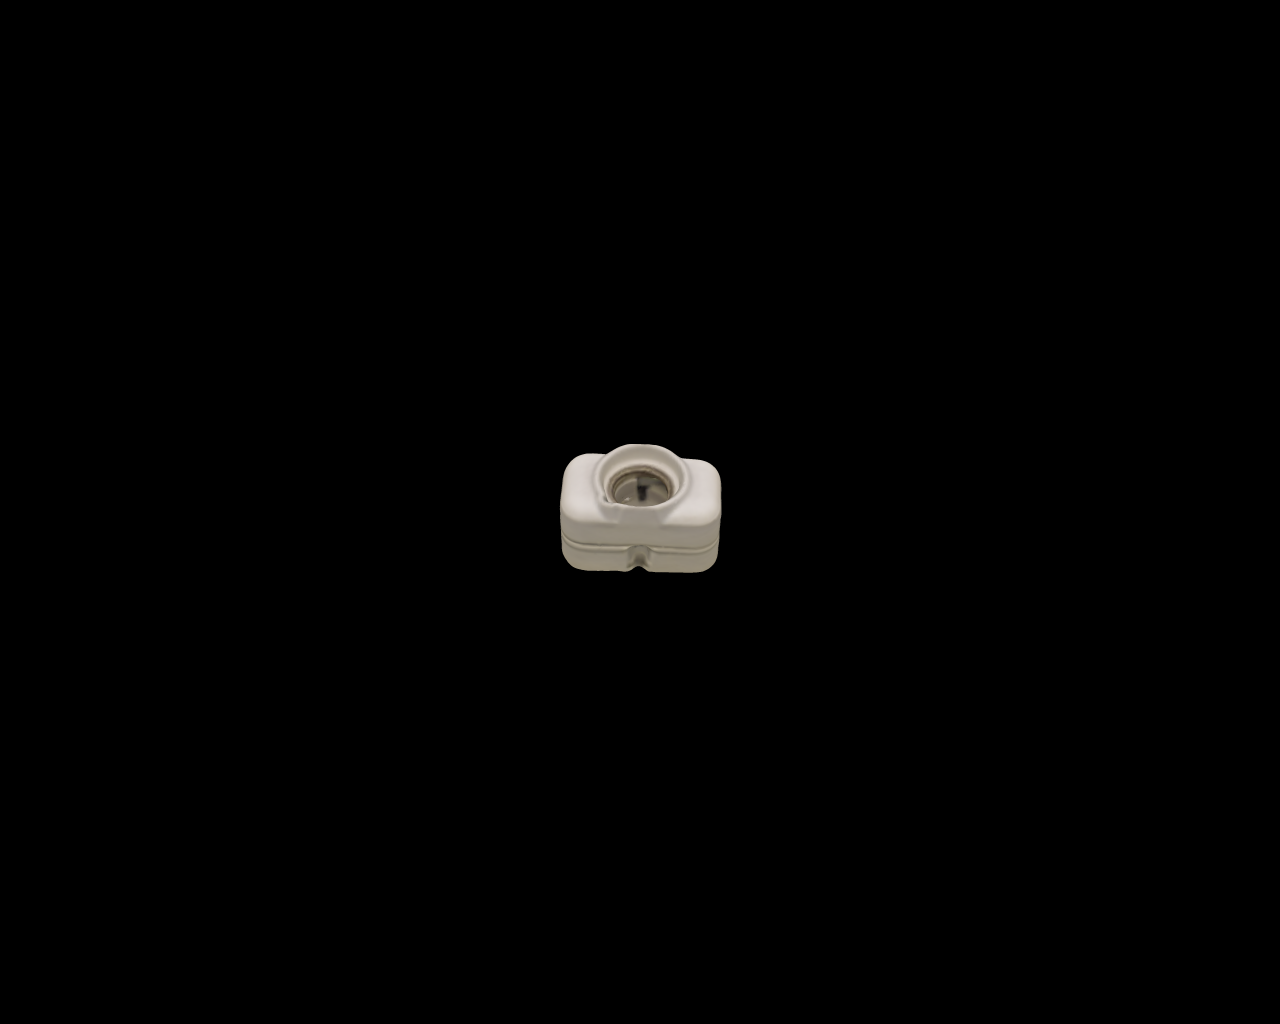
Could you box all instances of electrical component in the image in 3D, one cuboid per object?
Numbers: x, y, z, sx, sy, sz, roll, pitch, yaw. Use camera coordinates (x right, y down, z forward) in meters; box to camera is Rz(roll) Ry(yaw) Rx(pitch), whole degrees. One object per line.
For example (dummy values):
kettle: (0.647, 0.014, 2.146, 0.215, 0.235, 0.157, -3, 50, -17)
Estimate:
electrical component: (0.001, -0.003, 0.650, 0.095, 0.054, 0.059, 2, -40, 2)
